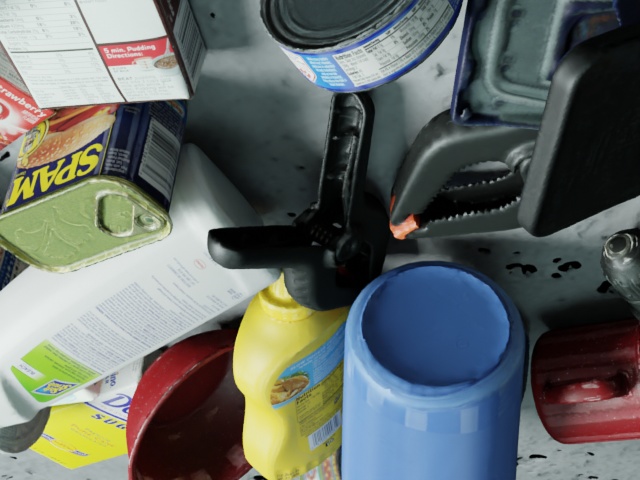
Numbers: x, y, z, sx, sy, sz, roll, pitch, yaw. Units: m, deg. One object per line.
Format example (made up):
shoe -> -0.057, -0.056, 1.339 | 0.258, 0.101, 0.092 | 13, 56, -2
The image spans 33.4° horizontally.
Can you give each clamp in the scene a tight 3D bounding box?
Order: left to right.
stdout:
clamp -> -0.004, 0.001, 0.617 | 0.120, 0.039, 0.171 | -39, 147, -14
clamp -> 0.128, -0.048, 0.576 | 0.164, 0.036, 0.210 | 30, 137, -28

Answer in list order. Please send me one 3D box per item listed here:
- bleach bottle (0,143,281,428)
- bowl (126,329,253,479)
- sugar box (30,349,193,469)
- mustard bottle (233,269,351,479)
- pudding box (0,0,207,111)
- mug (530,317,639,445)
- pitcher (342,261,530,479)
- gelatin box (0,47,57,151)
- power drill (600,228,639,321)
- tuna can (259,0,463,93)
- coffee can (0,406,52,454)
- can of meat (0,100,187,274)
bleach bottle -> -0.153, 0.046, 0.649 | 0.251, 0.068, 0.102 | -31, 138, 9
bowl -> -0.088, 0.122, 0.801 | 0.161, 0.055, 0.162 | -30, 141, -27
sugar box -> -0.179, 0.144, 0.898 | 0.177, 0.048, 0.093 | -19, 138, 34
mustard bottle -> -0.016, 0.082, 0.740 | 0.058, 0.096, 0.192 | 36, 147, 32
pudding box -> -0.113, -0.114, 0.515 | 0.090, 0.039, 0.113 | -2, 143, 12
mug -> 0.191, 0.098, 0.726 | 0.082, 0.093, 0.117 | -13, 176, 34
pitcher -> 0.082, 0.119, 0.728 | 0.145, 0.149, 0.243 | -2, 141, 2
gelatin box -> -0.196, -0.086, 0.575 | 0.073, 0.030, 0.089 | -25, 136, 37
power drill -> 0.286, 0.024, 0.644 | 0.188, 0.057, 0.184 | -20, 141, 37
tuna can -> 0.018, -0.107, 0.462 | 0.086, 0.086, 0.033 | -14, 144, 26
coffee can -> -0.295, 0.118, 0.826 | 0.140, 0.102, 0.102 | -8, 144, 20
can of meat -> -0.123, -0.039, 0.585 | 0.102, 0.084, 0.057 | -18, 139, 31
